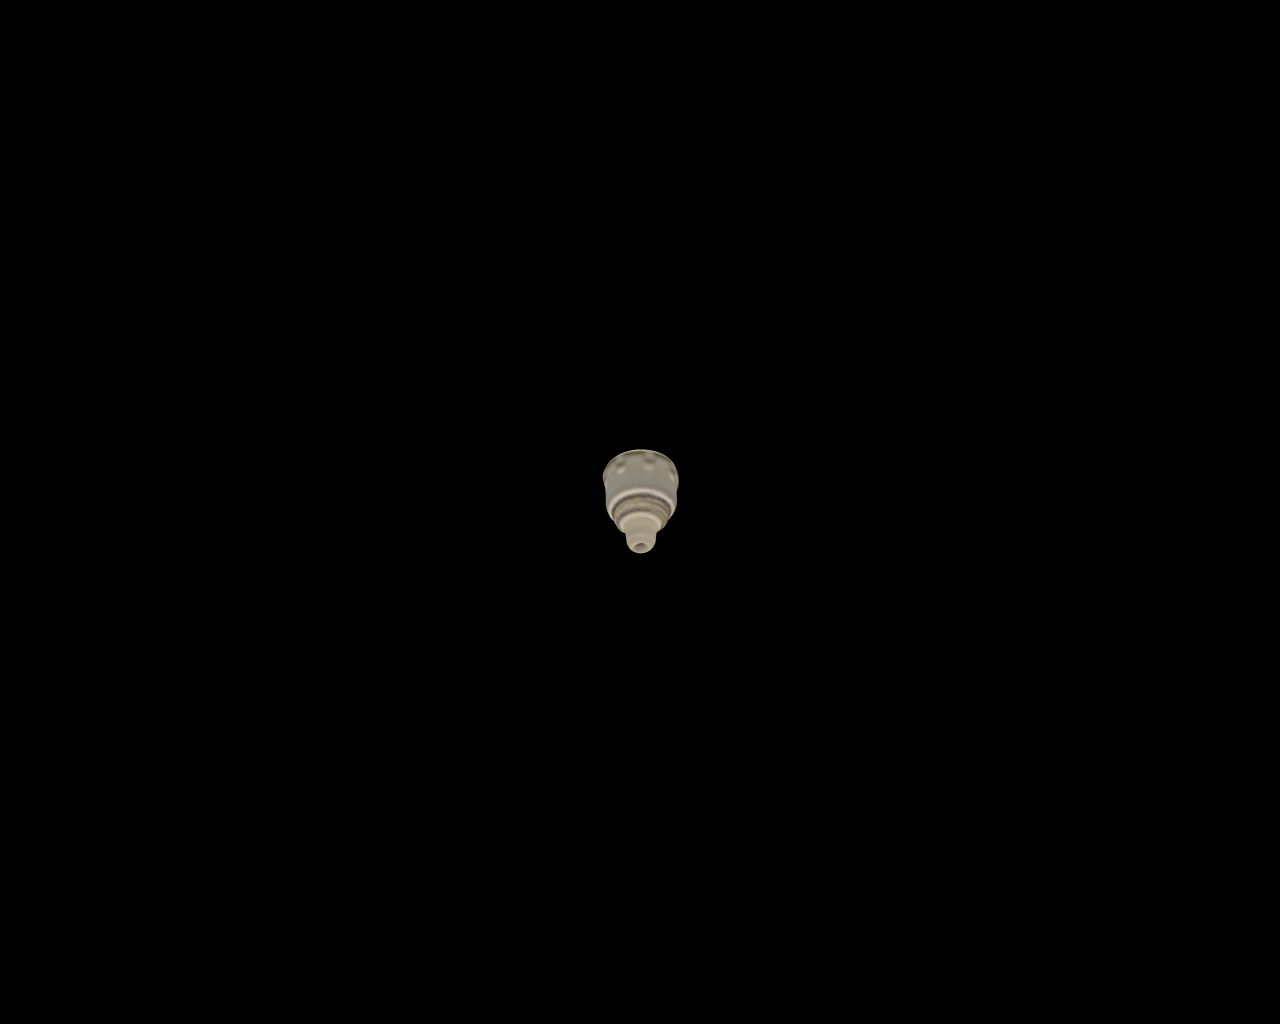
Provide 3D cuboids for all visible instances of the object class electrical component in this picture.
[{"bbox_3d":[0.001,-0.003,0.650,0.048,0.062,0.048,0,-37,0],"label":"electrical component"}]
